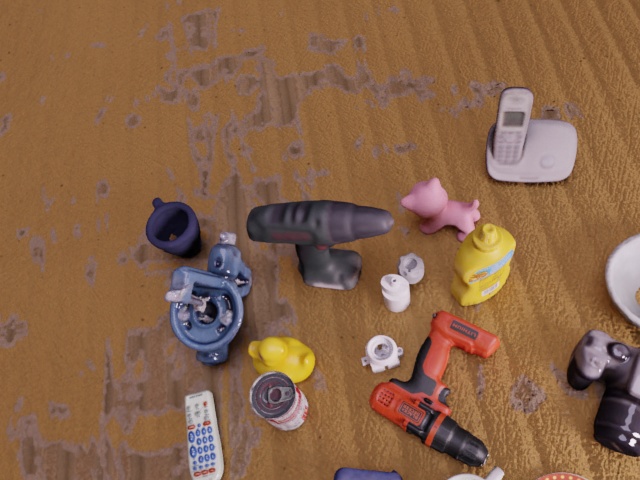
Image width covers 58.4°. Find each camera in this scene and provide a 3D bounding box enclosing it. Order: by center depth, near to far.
[{"bbox_3d":[0.410,0.210,0.780,0.142,0.101,0.137,23,69,21],"label":"camera"}]

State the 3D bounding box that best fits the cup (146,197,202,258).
[{"bbox_3d":[-0.258,-0.017,1.028,0.092,0.095,0.117,-35,62,-8],"label":"cup"}]

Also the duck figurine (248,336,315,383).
[{"bbox_3d":[-0.063,0.180,0.892,0.104,0.086,0.077,7,64,14],"label":"duck figurine"}]

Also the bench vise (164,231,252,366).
[{"bbox_3d":[-0.186,0.072,0.895,0.121,0.220,0.207,-12,61,5],"label":"bench vise"}]

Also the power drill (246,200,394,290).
[{"bbox_3d":[0.008,0.003,0.902,0.229,0.209,0.075,5,64,13],"label":"power drill"}]

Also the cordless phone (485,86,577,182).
[{"bbox_3d":[0.353,-0.178,0.947,0.147,0.185,0.094,0,63,11],"label":"cordless phone"}]

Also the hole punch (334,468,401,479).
[{"bbox_3d":[0.067,0.363,0.769,0.101,0.091,0.108,-2,62,10],"label":"hole punch"}]

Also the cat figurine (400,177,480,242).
[{"bbox_3d":[0.201,-0.058,0.950,0.127,0.118,0.067,10,65,15],"label":"cat figurine"}]

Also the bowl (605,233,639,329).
[{"bbox_3d":[0.505,0.075,0.848,0.167,0.075,0.167,-4,62,8],"label":"bowl"}]
